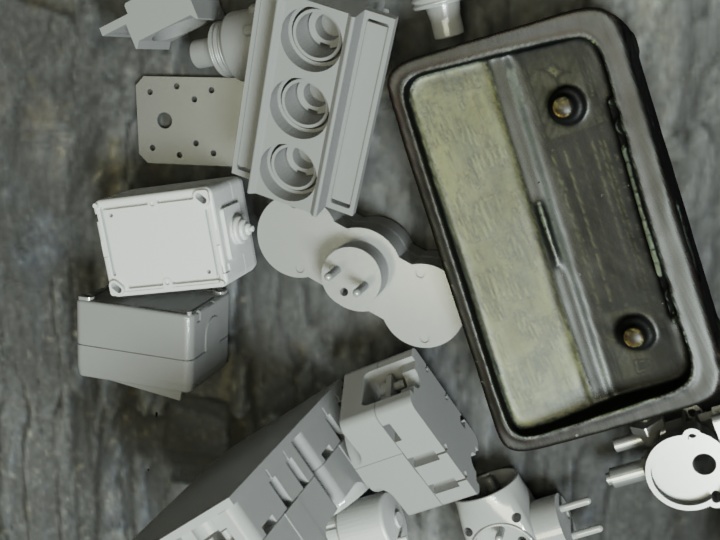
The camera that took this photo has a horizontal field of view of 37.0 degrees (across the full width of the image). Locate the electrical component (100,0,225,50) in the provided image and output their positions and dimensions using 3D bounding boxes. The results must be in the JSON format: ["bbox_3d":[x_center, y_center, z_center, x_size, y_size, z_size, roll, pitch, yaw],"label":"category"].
[{"bbox_3d":[-0.120,-0.173,0.656,0.081,0.042,0.063,-20,95,19],"label":"electrical component"}]

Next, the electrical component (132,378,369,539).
[{"bbox_3d":[-0.063,0.144,0.637,0.105,0.186,0.060,-34,92,21],"label":"electrical component"}]

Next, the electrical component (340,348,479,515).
[{"bbox_3d":[0.028,0.101,0.656,0.056,0.050,0.089,-22,123,20],"label":"electrical component"}]

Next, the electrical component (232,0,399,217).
[{"bbox_3d":[-0.024,-0.102,0.614,0.079,0.063,0.121,20,123,11],"label":"electrical component"}]

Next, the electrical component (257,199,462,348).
[{"bbox_3d":[0.000,0.000,0.643,0.138,0.074,0.052,29,110,8],"label":"electrical component"}]

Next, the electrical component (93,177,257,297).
[{"bbox_3d":[-0.108,-0.023,0.677,0.096,0.061,0.061,-5,101,18],"label":"electrical component"}]

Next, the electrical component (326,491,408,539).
[{"bbox_3d":[-0.005,0.172,0.705,0.078,0.040,0.040,-20,97,20],"label":"electrical component"}]

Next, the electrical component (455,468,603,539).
[{"bbox_3d":[0.109,0.162,0.666,0.079,0.044,0.077,-22,96,20],"label":"electrical component"}]

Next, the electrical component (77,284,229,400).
[{"bbox_3d":[-0.140,0.043,0.703,0.096,0.062,0.061,7,105,15],"label":"electrical component"}]

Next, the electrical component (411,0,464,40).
[{"bbox_3d":[0.044,-0.163,0.608,0.048,0.048,0.062,-10,107,19],"label":"electrical component"}]

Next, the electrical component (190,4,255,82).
[{"bbox_3d":[-0.073,-0.135,0.650,0.062,0.048,0.048,-4,102,25],"label":"electrical component"}]
